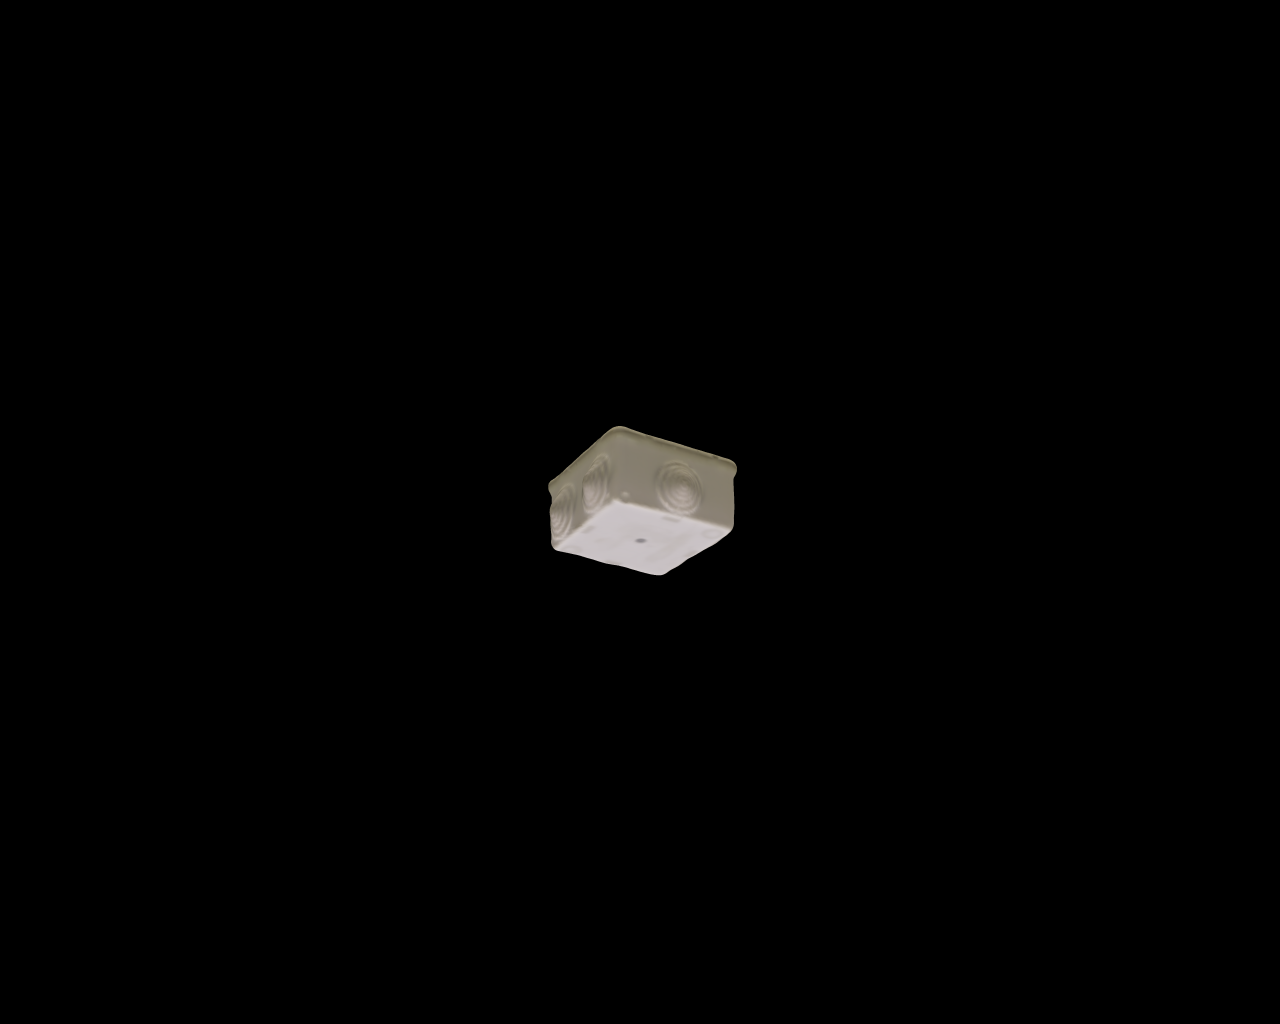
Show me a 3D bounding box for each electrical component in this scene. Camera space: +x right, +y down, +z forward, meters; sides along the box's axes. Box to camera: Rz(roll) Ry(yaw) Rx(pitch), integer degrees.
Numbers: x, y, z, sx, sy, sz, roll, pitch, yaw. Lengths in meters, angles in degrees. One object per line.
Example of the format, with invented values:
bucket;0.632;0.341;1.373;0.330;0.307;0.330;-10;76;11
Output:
electrical component;0.001;-0.003;0.650;0.100;0.048;0.099;15;-30;-28
